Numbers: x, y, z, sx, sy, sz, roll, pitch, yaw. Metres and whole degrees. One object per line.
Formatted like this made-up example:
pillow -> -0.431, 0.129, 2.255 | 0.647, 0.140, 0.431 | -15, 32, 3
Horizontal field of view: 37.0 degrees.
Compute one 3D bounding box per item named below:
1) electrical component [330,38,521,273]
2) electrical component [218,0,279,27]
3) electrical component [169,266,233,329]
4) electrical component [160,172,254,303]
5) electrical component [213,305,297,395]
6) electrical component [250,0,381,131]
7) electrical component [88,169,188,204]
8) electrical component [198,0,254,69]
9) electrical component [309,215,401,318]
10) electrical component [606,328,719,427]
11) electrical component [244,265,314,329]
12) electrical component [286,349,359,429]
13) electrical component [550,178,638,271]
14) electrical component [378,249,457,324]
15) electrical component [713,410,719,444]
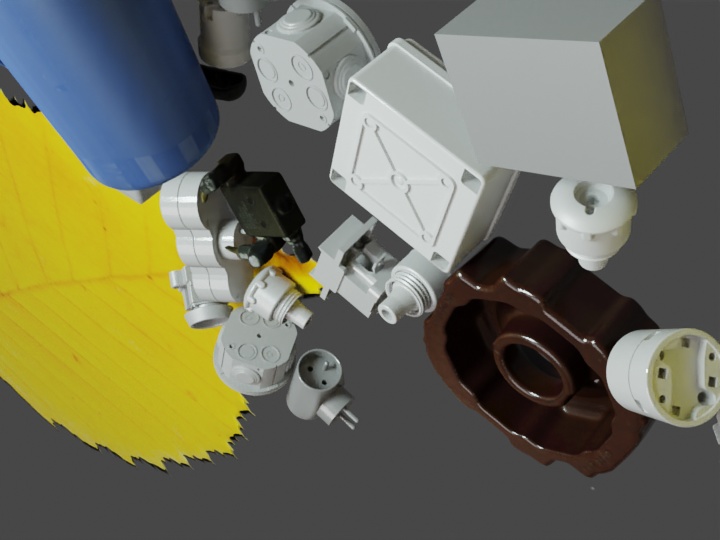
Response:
electrical component -> 0.042, -0.071, 0.678 | 0.109, 0.056, 0.108 | 40, 151, 15
electrical component -> -0.076, -0.194, 0.698 | 0.077, 0.044, 0.079 | 33, 149, 26
electrical component -> -0.151, 0.026, 1.058 | 0.048, 0.066, 0.055 | 140, 121, -62
electrical component -> -0.121, -0.028, 0.967 | 0.074, 0.052, 0.138 | 2, 132, 22
electrical component -> -0.100, 0.076, 1.039 | 0.080, 0.080, 0.051 | 40, 146, 15
electrical component -> -0.028, -0.134, 0.700 | 0.080, 0.051, 0.080 | 34, 149, 24
electrical component -> -0.202, -0.104, 0.969 | 0.096, 0.062, 0.061 | 30, 147, 30
electrical component -> -0.095, -0.172, 0.760 | 0.040, 0.040, 0.046 | 33, 144, 25
electrical component -> 0.000, 0.000, 0.842 | 0.064, 0.042, 0.081 | 41, 152, 9
electrical component -> 0.176, 0.060, 0.622 | 0.055, 0.055, 0.047 | 54, 165, -11
electrical component -> -0.071, 0.029, 0.977 | 0.062, 0.048, 0.048 | 35, 150, 9
electrical component -> -0.031, 0.123, 1.038 | 0.079, 0.044, 0.077 | 42, 151, 11
electrical component -> 0.135, -0.025, 0.621 | 0.048, 0.048, 0.062 | 30, 154, 30
electrical component -> 0.039, 0.014, 0.782 | 0.043, 0.062, 0.043 | 34, 149, 24
electrical component -> 0.253, 0.130, 0.624 | 0.121, 0.079, 0.063 | 63, 178, -27
